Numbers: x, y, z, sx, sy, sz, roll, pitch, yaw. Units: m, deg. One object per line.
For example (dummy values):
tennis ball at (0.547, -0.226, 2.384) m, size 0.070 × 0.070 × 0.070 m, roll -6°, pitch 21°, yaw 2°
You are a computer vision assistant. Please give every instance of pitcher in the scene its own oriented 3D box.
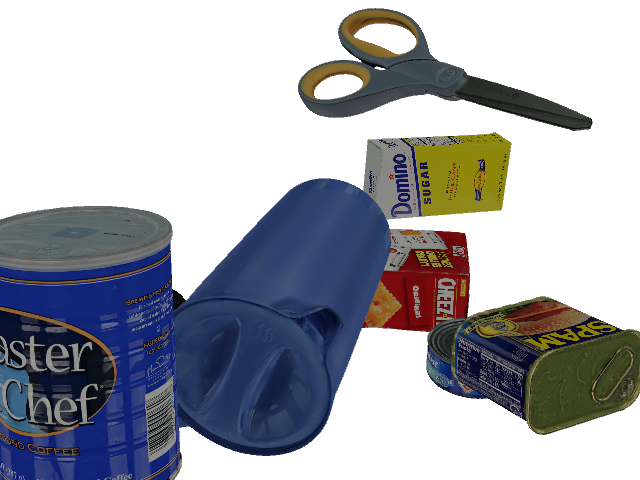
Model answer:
pitcher at (-0.031, 0.050, 0.842) m, size 0.149 × 0.145 × 0.242 m, roll 11°, pitch 29°, yaw 13°

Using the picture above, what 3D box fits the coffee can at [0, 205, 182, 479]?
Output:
coffee can at (-0.129, 0.061, 0.581) m, size 0.103 × 0.140 × 0.103 m, roll 0°, pitch 16°, yaw 0°

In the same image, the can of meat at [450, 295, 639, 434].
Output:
can of meat at (0.150, 0.079, 0.713) m, size 0.101 × 0.057 × 0.084 m, roll -10°, pitch 20°, yaw -29°

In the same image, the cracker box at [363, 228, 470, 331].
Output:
cracker box at (0.046, 0.038, 1.122) m, size 0.214 × 0.072 × 0.164 m, roll 3°, pitch 16°, yaw 6°

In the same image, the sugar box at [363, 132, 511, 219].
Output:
sugar box at (0.141, -0.078, 1.296) m, size 0.176 × 0.093 × 0.048 m, roll -7°, pitch 25°, yaw -22°

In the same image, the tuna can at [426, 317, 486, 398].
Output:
tuna can at (0.136, 0.103, 0.945) m, size 0.086 × 0.034 × 0.086 m, roll 1°, pitch 26°, yaw -1°

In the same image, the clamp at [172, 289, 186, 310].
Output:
clamp at (-0.168, 0.084, 1.120) m, size 0.210 × 0.036 × 0.164 m, roll 19°, pitch 20°, yaw 28°

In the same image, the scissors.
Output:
scissors at (0.057, -0.084, 0.624) m, size 0.096 × 0.016 × 0.202 m, roll -38°, pitch 43°, yaw -6°
